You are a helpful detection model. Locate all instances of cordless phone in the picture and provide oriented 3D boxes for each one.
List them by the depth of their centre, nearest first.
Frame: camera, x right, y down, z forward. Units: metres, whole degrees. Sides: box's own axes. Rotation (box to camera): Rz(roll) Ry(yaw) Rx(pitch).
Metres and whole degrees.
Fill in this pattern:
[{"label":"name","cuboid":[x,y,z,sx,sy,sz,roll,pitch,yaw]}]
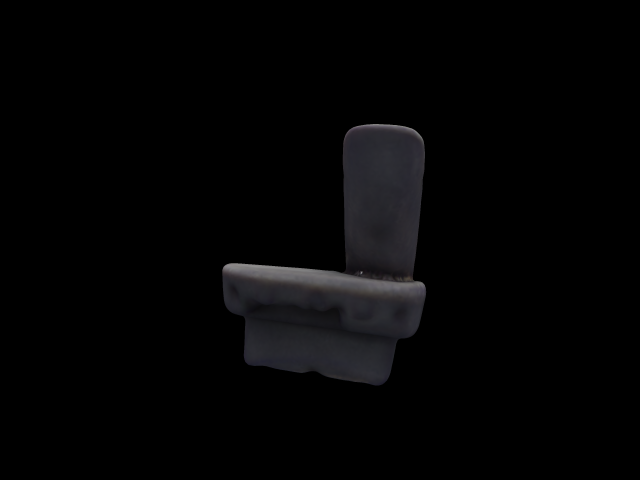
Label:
[{"label":"cordless phone","cuboid":[0.004,0.001,0.400,0.147,0.185,0.094,3,33,5]}]
